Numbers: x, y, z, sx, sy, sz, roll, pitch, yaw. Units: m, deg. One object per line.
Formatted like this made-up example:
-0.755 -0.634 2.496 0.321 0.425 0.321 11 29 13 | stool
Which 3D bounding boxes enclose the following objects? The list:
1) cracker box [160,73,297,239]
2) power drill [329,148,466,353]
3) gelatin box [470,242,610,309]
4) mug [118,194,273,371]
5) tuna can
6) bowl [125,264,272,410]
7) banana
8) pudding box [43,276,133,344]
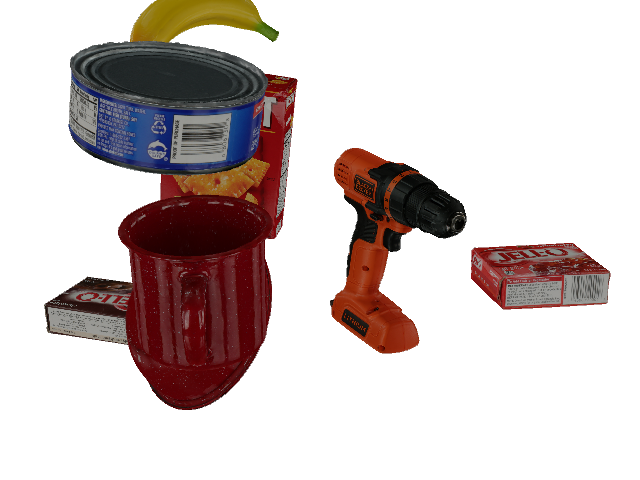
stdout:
-0.126 -0.118 1.427 0.164 0.214 0.072 9 22 6 | cracker box
0.073 0.015 1.075 0.057 0.188 0.185 -7 25 -31 | power drill
0.171 0.026 0.838 0.089 0.030 0.073 -2 18 -9 | gelatin box
-0.073 0.032 0.648 0.093 0.081 0.117 -3 26 -5 | mug
-0.067 -0.060 0.471 0.086 0.034 0.086 7 25 -4 | tuna can
-0.118 0.061 0.919 0.162 0.162 0.055 0 -20 44 | bowl
-0.119 -0.212 1.022 0.070 0.037 0.197 45 38 19 | banana
-0.228 0.076 1.163 0.114 0.039 0.090 4 18 19 | pudding box
